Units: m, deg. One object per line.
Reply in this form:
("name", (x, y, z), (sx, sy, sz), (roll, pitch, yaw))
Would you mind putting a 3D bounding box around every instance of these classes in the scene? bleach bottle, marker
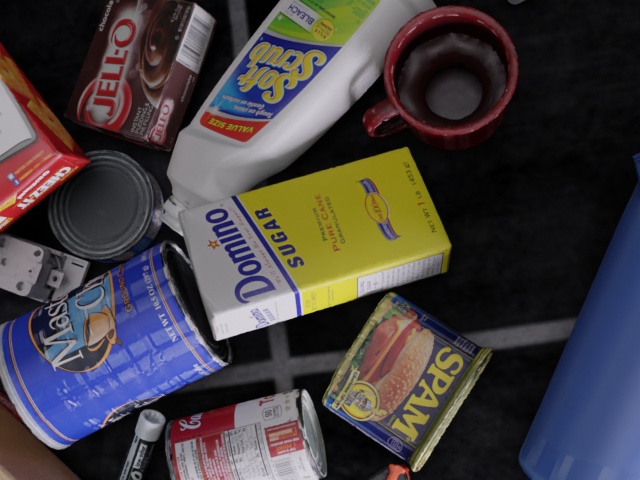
("bleach bottle", (-0.028, -0.103, 0.801), (0.103, 0.068, 0.251), (39, 92, 28))
("marker", (-0.140, 0.179, 0.786), (0.020, 0.020, 0.121), (26, 111, 12))

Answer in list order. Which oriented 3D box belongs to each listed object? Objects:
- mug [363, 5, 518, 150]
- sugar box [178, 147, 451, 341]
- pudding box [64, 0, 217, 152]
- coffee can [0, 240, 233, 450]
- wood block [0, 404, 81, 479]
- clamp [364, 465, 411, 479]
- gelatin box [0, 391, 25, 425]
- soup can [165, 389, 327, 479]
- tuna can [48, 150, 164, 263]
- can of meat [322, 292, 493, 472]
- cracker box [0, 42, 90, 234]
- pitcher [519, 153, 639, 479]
("mug", (0.085, -0.106, 0.775), (0.117, 0.081, 0.093), (-30, 78, 4))
("sugar box", (-0.005, 0.001, 0.765), (0.176, 0.048, 0.093), (-16, 60, -9))
("pudding box", (-0.139, -0.133, 0.828), (0.090, 0.039, 0.113), (17, 84, 31))
("coffee can", (-0.149, 0.076, 0.780), (0.140, 0.102, 0.103), (-27, 79, 5))
("wood block", (-0.232, 0.189, 0.754), (0.206, 0.090, 0.090), (40, 93, 11))
("clamp", (0.017, 0.239, 0.762), (0.120, 0.039, 0.171), (12, 79, 6))
("gelatin box", (-0.275, 0.154, 0.828), (0.073, 0.030, 0.089), (34, 89, 12))
("soup can", (-0.052, 0.151, 0.770), (0.102, 0.068, 0.068), (-15, 80, 7))
("tuna can", (-0.166, -0.025, 0.832), (0.086, 0.033, 0.086), (-1, 82, 10))
("can of meat", (0.062, 0.099, 0.764), (0.084, 0.057, 0.102), (32, 88, 15))
("cracker box", (-0.297, -0.090, 0.770), (0.164, 0.072, 0.214), (-39, 85, 5))
("pitcher", (0.240, 0.072, 0.709), (0.149, 0.144, 0.243), (27, 91, 25))
